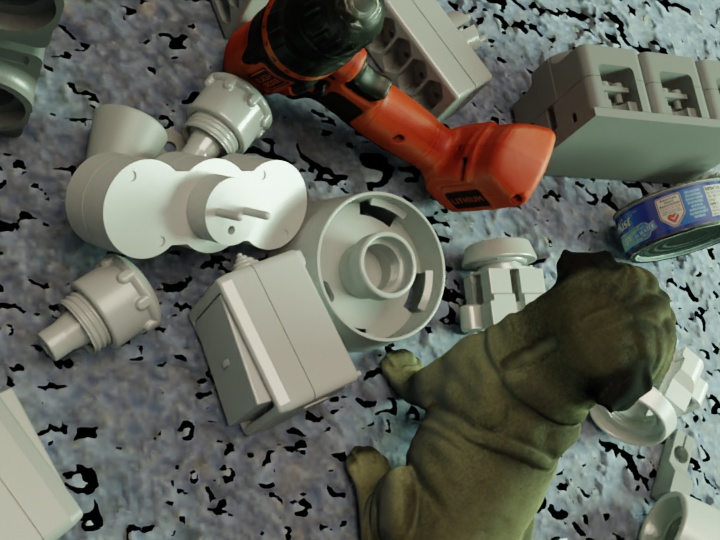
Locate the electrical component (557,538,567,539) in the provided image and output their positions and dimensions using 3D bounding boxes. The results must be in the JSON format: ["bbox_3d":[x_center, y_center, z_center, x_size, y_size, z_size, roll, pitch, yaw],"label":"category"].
[{"bbox_3d":[0.125,0.200,0.629,0.064,0.042,0.081,2,69,-27],"label":"electrical component"}]

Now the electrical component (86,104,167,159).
[{"bbox_3d":[-0.140,-0.055,0.610,0.044,0.044,0.065,22,66,-16],"label":"electrical component"}]

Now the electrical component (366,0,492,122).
[{"bbox_3d":[0.056,-0.154,0.740,0.076,0.047,0.083,-34,86,-32],"label":"electrical component"}]

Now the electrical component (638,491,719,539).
[{"bbox_3d":[0.208,0.171,0.674,0.047,0.055,0.055,29,60,-8],"label":"electrical component"}]

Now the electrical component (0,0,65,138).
[{"bbox_3d":[-0.204,-0.136,0.526,0.105,0.186,0.060,11,65,-21],"label":"electrical component"}]

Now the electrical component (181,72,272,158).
[{"bbox_3d":[-0.086,-0.084,0.646,0.048,0.048,0.062,37,65,-8],"label":"electrical component"}]

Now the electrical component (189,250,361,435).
[{"bbox_3d":[-0.055,0.036,0.599,0.061,0.062,0.096,-21,80,-31],"label":"electrical component"}]

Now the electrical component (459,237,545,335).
[{"bbox_3d":[0.092,0.011,0.690,0.066,0.048,0.055,0,77,-25],"label":"electrical component"}]

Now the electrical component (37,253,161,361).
[{"bbox_3d":[-0.141,0.024,0.575,0.062,0.048,0.048,-36,87,-25],"label":"electrical component"}]

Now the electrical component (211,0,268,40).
[{"bbox_3d":[-0.050,-0.188,0.693,0.077,0.066,0.047,-15,76,-30],"label":"electrical component"}]

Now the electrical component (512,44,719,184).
[{"bbox_3d":[0.196,-0.111,0.763,0.150,0.089,0.061,1,69,-25],"label":"electrical component"}]

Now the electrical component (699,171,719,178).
[{"bbox_3d":[0.263,-0.057,0.790,0.035,0.061,0.035,10,66,-22],"label":"electrical component"}]

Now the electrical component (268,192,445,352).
[{"bbox_3d":[0.000,0.000,0.654,0.099,0.064,0.099,6,79,-31],"label":"electrical component"}]

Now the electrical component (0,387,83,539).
[{"bbox_3d":[-0.174,0.108,0.513,0.061,0.062,0.096,-35,87,-32],"label":"electrical component"}]

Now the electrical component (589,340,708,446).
[{"bbox_3d":[0.183,0.076,0.699,0.078,0.058,0.057,40,56,-6],"label":"electrical component"}]

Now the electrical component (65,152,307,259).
[{"bbox_3d":[-0.081,-0.035,0.586,0.138,0.074,0.052,-6,105,-45],"label":"electrical component"}]
